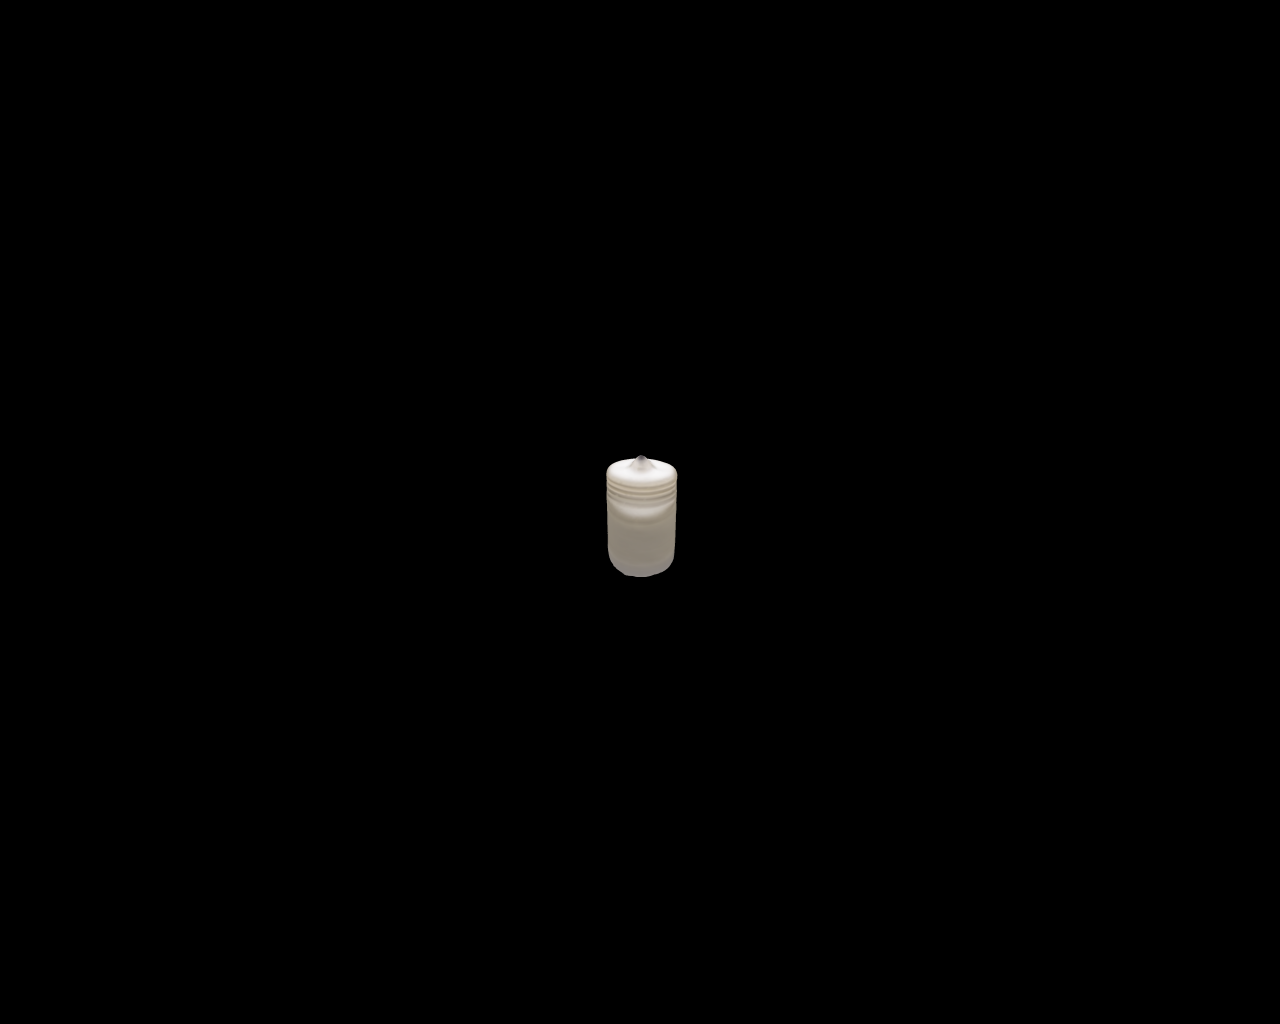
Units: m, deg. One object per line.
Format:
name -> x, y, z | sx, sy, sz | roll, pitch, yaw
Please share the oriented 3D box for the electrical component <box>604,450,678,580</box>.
electrical component -> 0.001, -0.003, 0.650 | 0.043, 0.080, 0.043 | 0, 40, 0
